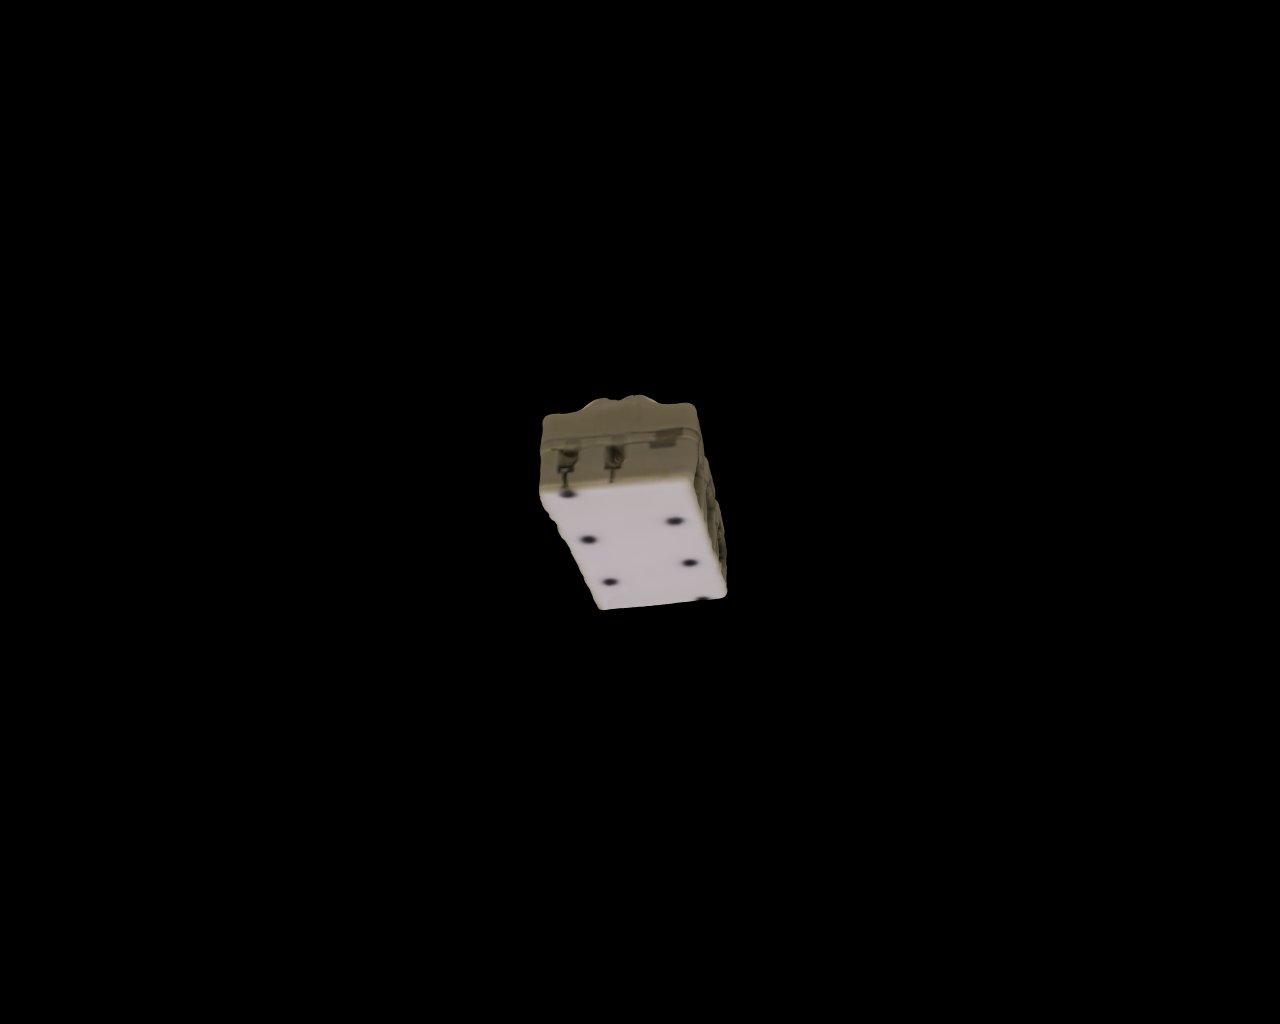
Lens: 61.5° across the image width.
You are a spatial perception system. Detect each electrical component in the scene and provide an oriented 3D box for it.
[{"bbox_3d":[0.001,-0.003,0.650,0.089,0.062,0.150,-6,-32,9],"label":"electrical component"}]
